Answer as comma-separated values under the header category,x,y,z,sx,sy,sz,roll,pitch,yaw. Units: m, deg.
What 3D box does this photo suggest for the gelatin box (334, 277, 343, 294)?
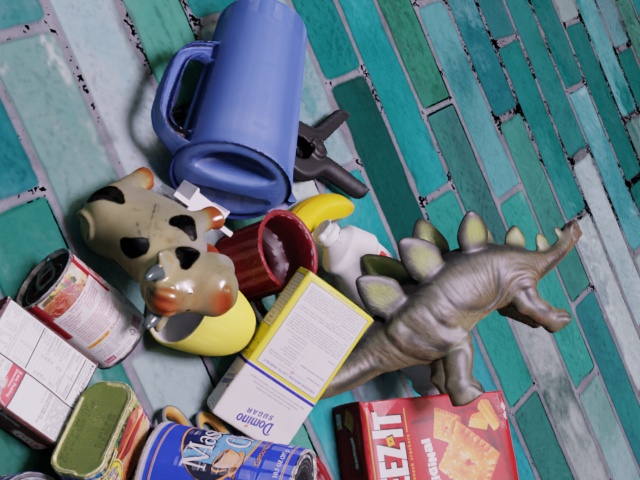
category,x,y,z,sx,sy,sz,roll,pitch,yaw
gelatin box,0.052,0.076,1.332,0.073,0.030,0.089,11,69,-45

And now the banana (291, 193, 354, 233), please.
category,x,y,z,sx,sy,sz,roll,pitch,yaw
banana,-0.016,-0.011,1.284,0.197,0.037,0.069,-53,133,-45

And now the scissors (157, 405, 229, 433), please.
category,x,y,z,sx,sy,sz,roll,pitch,yaw
scissors,-0.087,0.241,1.050,0.202,0.016,0.096,50,23,13

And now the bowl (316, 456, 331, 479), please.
category,x,y,z,sx,sy,sz,roll,pitch,yaw
bowl,-0.036,0.298,1.099,0.162,0.055,0.162,38,46,-55

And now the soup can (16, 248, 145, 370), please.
category,x,y,z,sx,sy,sz,roll,pitch,yaw
soup can,-0.218,0.065,0.984,0.102,0.069,0.068,45,45,-30

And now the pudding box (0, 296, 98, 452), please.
category,x,y,z,sx,sy,sz,roll,pitch,yaw
pudding box,-0.260,0.118,0.937,0.113,0.039,0.090,46,45,-30

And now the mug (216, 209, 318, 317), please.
category,x,y,z,sx,sy,sz,roll,pitch,yaw
mug,-0.059,0.033,1.174,0.093,0.082,0.117,-15,87,-51

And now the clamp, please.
category,x,y,z,sx,sy,sz,roll,pitch,yaw
clamp,-0.004,-0.101,1.327,0.171,0.039,0.120,-14,77,-46

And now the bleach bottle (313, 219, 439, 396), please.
category,x,y,z,sx,sy,sz,roll,pitch,yaw
bleach bottle,0.079,0.075,1.291,0.250,0.068,0.102,46,51,-23

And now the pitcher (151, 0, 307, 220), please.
category,x,y,z,sx,sy,sz,roll,pitch,yaw
pitcher,-0.089,-0.159,1.187,0.149,0.145,0.242,79,15,-54

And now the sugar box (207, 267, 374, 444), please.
category,x,y,z,sx,sy,sz,roll,pitch,yaw
sugar box,-0.032,0.126,1.118,0.093,0.048,0.176,37,88,-18

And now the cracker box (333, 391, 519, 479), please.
category,x,y,z,sx,sy,sz,roll,pitch,yaw
cracker box,0.132,0.268,1.265,0.213,0.072,0.164,1,74,-30

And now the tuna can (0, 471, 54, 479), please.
category,x,y,z,sx,sy,sz,roll,pitch,yaw
tuna can,-0.251,0.240,0.901,0.086,0.034,0.086,22,59,-43

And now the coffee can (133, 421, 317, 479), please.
category,x,y,z,sx,sy,sz,roll,pitch,yaw
coffee can,-0.084,0.225,0.955,0.102,0.140,0.103,8,90,-76

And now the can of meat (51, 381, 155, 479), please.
category,x,y,z,sx,sy,sz,roll,pitch,yaw
can of meat,-0.189,0.188,0.952,0.084,0.057,0.102,72,28,-46
